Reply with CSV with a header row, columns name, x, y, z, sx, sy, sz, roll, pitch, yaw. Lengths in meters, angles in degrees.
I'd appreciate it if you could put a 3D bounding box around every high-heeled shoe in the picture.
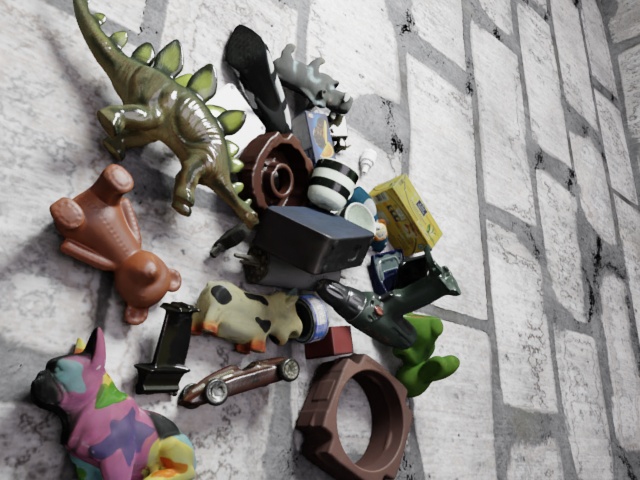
name,x,y,z,sx,sy,sz,roll,pitch,yaw
high-heeled shoe,-0.110,-0.302,1.060,0.145,0.086,0.249,47,27,-59

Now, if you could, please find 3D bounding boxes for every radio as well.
name,x,y,z,sx,sy,sz,roll,pitch,yaw
radio,-0.002,-0.003,0.939,0.229,0.131,0.073,-8,122,-65

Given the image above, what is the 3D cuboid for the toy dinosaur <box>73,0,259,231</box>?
name,x,y,z,sx,sy,sz,roll,pitch,yaw
toy dinosaur,-0.245,-0.202,0.837,0.471,0.105,0.198,48,63,-14

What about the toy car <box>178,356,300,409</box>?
name,x,y,z,sx,sy,sz,roll,pitch,yaw
toy car,-0.125,0.219,0.840,0.202,0.089,0.053,-4,79,-42

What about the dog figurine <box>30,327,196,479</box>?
name,x,y,z,sx,sy,sz,roll,pitch,yaw
dog figurine,-0.265,0.224,0.700,0.191,0.108,0.219,-2,75,-42

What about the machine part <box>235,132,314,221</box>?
name,x,y,z,sx,sy,sz,roll,pitch,yaw
machine part,-0.081,-0.108,0.981,0.179,0.056,0.179,-9,101,-54

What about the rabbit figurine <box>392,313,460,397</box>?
name,x,y,z,sx,sy,sz,roll,pitch,yaw
rabbit figurine,0.204,0.241,1.106,0.121,0.159,0.170,6,87,-51

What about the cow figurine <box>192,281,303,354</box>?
name,x,y,z,sx,sy,sz,roll,pitch,yaw
cow figurine,-0.112,0.122,0.892,0.194,0.085,0.127,27,65,-32

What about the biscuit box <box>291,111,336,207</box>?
name,x,y,z,sx,sy,sz,roll,pitch,yaw
biscuit box,-0.007,-0.157,1.096,0.063,0.059,0.202,-3,78,-43

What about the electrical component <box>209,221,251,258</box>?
name,x,y,z,sx,sy,sz,roll,pitch,yaw
electrical component,-0.147,-0.005,0.913,0.021,0.063,0.094,54,49,-15

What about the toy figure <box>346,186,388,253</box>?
name,x,y,z,sx,sy,sz,roll,pitch,yaw
toy figure,0.106,-0.040,1.163,0.064,0.058,0.154,-32,102,-4

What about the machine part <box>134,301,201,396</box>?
name,x,y,z,sx,sy,sz,roll,pitch,yaw
machine part,-0.221,0.158,0.785,0.084,0.039,0.139,22,80,-44

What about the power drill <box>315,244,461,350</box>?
name,x,y,z,sx,sy,sz,roll,pitch,yaw
power drill,0.135,0.099,0.973,0.231,0.207,0.086,44,16,-28

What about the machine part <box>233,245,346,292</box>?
name,x,y,z,sx,sy,sz,roll,pitch,yaw
machine part,-0.047,0.051,0.976,0.243,0.079,0.079,13,67,-39

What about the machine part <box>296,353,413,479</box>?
name,x,y,z,sx,sy,sz,roll,pitch,yaw
machine part,0.066,0.326,0.977,0.201,0.087,0.201,42,51,-22

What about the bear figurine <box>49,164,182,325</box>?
name,x,y,z,sx,sy,sz,roll,pitch,yaw
bear figurine,-0.275,0.015,0.750,0.120,0.132,0.195,-42,99,-33

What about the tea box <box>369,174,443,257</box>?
name,x,y,z,sx,sy,sz,roll,pitch,yaw
tea box,0.188,-0.052,1.211,0.169,0.098,0.068,56,48,-15

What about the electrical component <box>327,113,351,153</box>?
name,x,y,z,sx,sy,sz,roll,pitch,yaw
electrical component,0.031,-0.236,1.173,0.078,0.045,0.102,-11,79,-15

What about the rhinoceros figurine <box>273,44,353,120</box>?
name,x,y,z,sx,sy,sz,roll,pitch,yaw
rhinoceros figurine,-0.016,-0.322,1.109,0.190,0.073,0.112,23,43,-25

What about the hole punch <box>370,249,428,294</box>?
name,x,y,z,sx,sy,sz,roll,pitch,yaw
hole punch,0.169,0.080,1.169,0.142,0.092,0.115,-11,114,-46
